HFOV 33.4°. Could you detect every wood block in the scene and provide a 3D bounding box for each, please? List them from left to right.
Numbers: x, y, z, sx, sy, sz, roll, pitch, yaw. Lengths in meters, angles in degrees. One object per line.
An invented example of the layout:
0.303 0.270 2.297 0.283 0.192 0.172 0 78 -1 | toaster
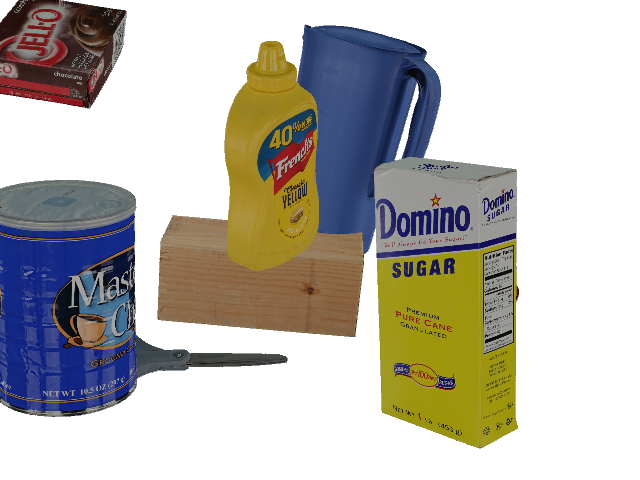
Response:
-0.062 0.037 1.126 0.206 0.091 0.090 6 20 -1 | wood block

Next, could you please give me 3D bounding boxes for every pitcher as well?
0.033 -0.104 1.154 0.145 0.243 0.149 10 17 -7 | pitcher

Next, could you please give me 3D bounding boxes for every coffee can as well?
-0.181 0.038 0.750 0.103 0.140 0.103 2 18 -1 | coffee can

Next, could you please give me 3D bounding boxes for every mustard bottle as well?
-0.040 -0.076 0.903 0.058 0.192 0.096 23 38 33 | mustard bottle

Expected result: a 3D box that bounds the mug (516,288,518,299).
0.143 0.075 1.067 0.093 0.081 0.117 -4 27 -10 | mug

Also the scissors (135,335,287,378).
-0.139 0.098 0.962 0.201 0.016 0.096 -8 33 -17 | scissors

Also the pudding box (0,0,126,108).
-0.212 -0.153 0.853 0.090 0.039 0.113 10 35 0 | pudding box

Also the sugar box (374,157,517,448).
0.081 0.038 0.699 0.048 0.176 0.094 -17 19 -39 | sugar box
